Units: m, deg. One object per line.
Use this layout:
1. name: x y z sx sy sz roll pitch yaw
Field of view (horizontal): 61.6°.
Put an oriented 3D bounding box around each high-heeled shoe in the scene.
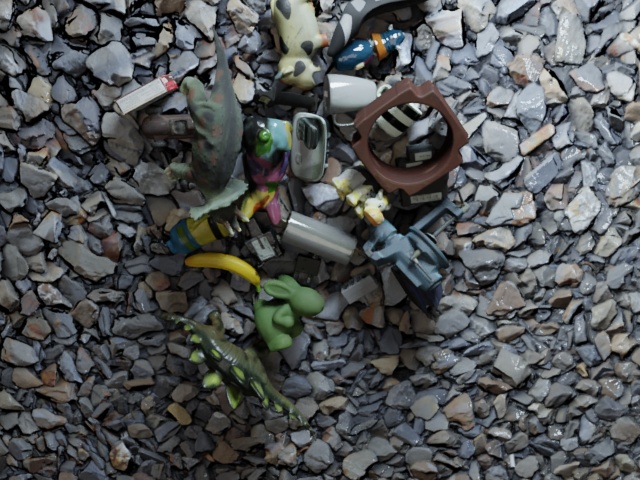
1. high-heeled shoe: 0.129 -0.449 1.086 0.145 0.086 0.248 31 94 0

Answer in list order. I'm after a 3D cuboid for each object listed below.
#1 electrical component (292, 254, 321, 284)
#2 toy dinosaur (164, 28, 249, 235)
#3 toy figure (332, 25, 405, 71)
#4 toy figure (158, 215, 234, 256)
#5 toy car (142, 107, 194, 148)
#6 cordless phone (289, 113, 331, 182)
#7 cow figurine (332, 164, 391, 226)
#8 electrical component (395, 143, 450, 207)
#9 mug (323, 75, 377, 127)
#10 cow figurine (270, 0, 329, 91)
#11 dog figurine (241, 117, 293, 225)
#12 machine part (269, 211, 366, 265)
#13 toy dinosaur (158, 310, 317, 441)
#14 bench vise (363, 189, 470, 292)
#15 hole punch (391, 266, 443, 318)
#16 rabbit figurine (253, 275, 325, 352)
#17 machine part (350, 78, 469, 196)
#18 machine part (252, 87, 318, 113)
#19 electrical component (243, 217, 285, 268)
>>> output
1. electrical component: -0.032 0.059 1.299 0.063 0.021 0.094 15 109 -4
2. toy dinosaur: -0.206 -0.194 1.070 0.192 0.131 0.404 32 123 36
3. toy figure: 0.102 -0.401 1.126 0.154 0.058 0.064 -18 114 1
4. toy figure: -0.281 -0.020 1.244 0.180 0.082 0.089 -33 117 6
5. toy car: -0.291 -0.250 1.182 0.202 0.053 0.089 -1 106 2
6. cordless phone: -0.017 -0.187 1.131 0.089 0.184 0.146 3 109 -6
7. cow figurine: 0.105 -0.100 1.176 0.098 0.168 0.068 -37 140 -5
8. electrical component: 0.231 -0.148 1.210 0.115 0.058 0.134 -7 109 0
9. mug: 0.066 -0.299 1.149 0.107 0.081 0.109 -5 104 -7
10. cow figurine: -0.050 -0.405 1.111 0.127 0.085 0.194 -17 110 0
11. dog figurine: -0.120 -0.142 1.156 0.108 0.191 0.219 4 93 -8
12. machine part: -0.003 -0.004 1.250 0.243 0.079 0.079 20 108 -7
13. toy dinosaur: -0.191 0.315 1.295 0.471 0.199 0.105 35 109 -9
14. bench vise: 0.218 -0.013 1.179 0.240 0.128 0.224 -41 59 -2
15. hole punch: 0.239 0.097 1.267 0.092 0.116 0.142 -30 107 2
16. rabbit figurine: -0.068 0.159 1.286 0.170 0.121 0.159 -33 84 26
17. machine part: 0.180 -0.208 1.095 0.201 0.087 0.201 -33 115 22
18. machine part: -0.075 -0.302 1.156 0.139 0.084 0.039 6 86 -10
19. electrical component: -0.140 -0.001 1.265 0.075 0.048 0.119 -27 106 8
